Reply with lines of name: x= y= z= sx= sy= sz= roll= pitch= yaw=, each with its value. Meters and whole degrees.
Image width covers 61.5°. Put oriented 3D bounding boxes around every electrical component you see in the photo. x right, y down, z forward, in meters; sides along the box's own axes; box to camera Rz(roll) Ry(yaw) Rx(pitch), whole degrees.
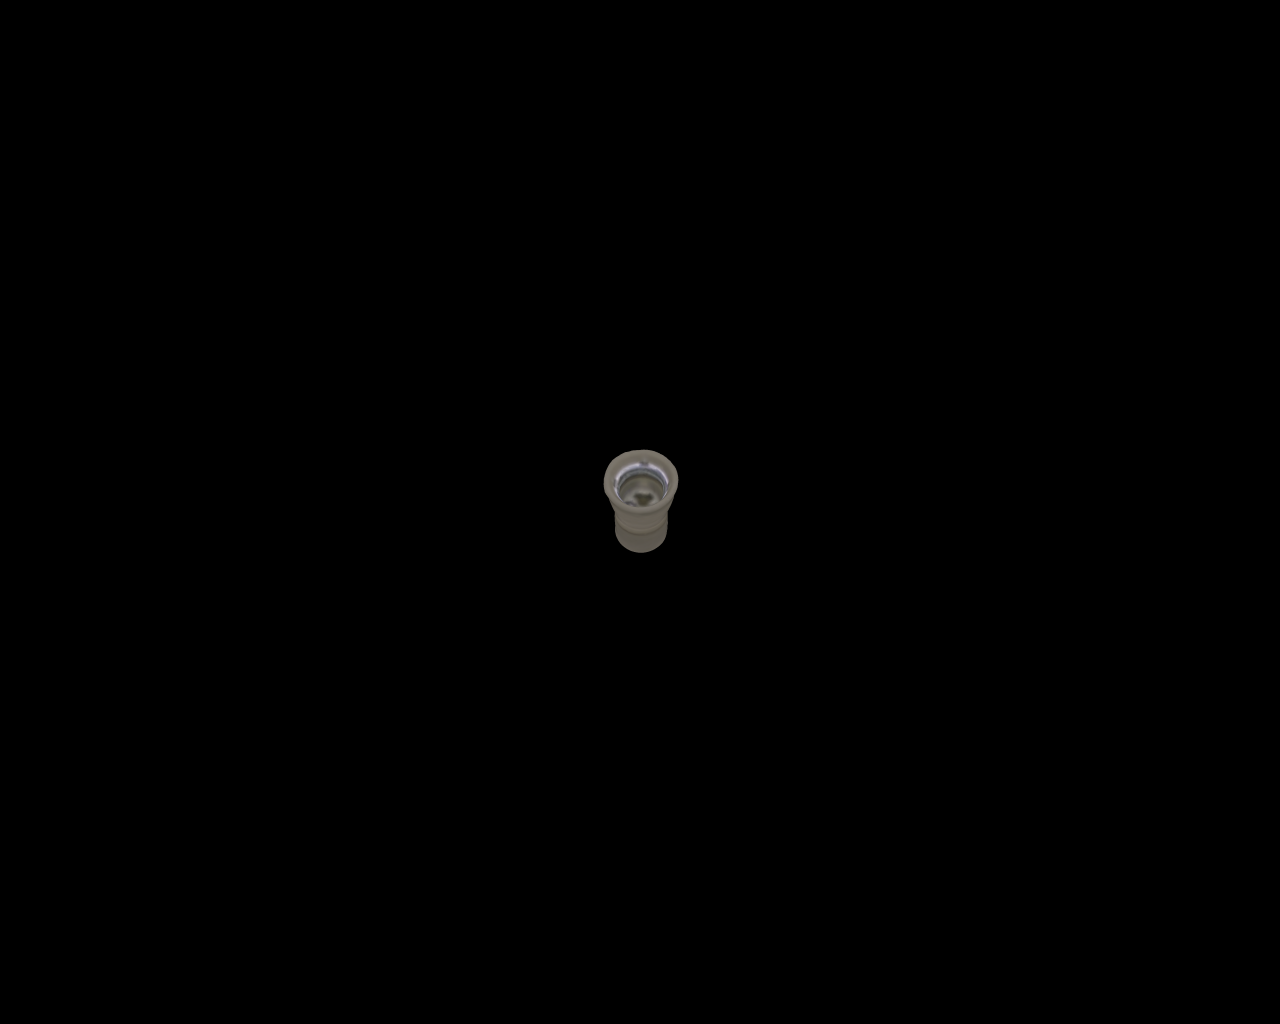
electrical component: x=0.001 y=-0.003 z=0.650 sx=0.044 sy=0.044 sz=0.065 roll=0 pitch=-32 yaw=0
